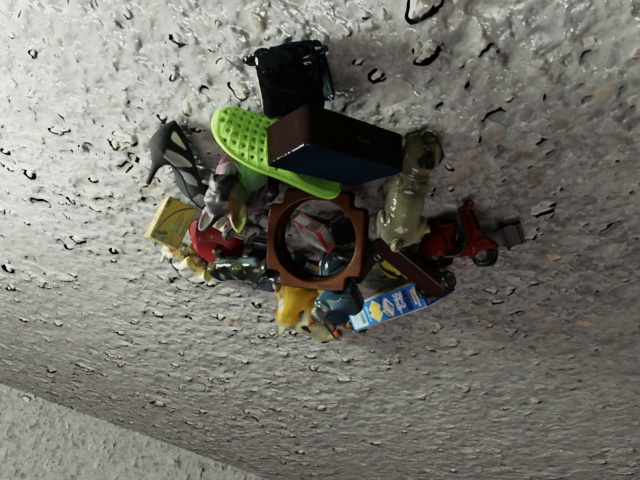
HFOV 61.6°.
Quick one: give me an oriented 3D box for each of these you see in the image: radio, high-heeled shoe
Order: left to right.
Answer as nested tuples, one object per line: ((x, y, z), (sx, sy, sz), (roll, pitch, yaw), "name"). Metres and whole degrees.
((-0.250, -0.148, 1.122), (0.248, 0.086, 0.145), (19, 108, -46), "high-heeled shoe")
((0.026, -0.156, 0.936), (0.229, 0.073, 0.131), (9, 165, -40), "radio")

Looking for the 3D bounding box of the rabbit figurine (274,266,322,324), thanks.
((-0.018, 0.129, 1.380), (0.173, 0.122, 0.162), (9, 135, -21), "rabbit figurine")

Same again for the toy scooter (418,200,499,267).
((0.283, -0.011, 1.125), (0.184, 0.135, 0.075), (-5, -176, 45), "toy scooter")

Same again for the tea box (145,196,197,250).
((-0.328, -0.035, 1.172), (0.068, 0.098, 0.170), (27, 173, -18), "tea box")

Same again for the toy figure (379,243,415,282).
((0.169, 0.022, 1.205), (0.089, 0.082, 0.180), (21, 158, 30), "toy figure")

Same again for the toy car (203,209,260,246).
((-0.186, -0.035, 1.143), (0.073, 0.056, 0.201), (38, -178, 13), "toy car")

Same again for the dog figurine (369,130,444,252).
((0.167, -0.089, 1.000), (0.121, 0.172, 0.190), (1, 150, -6), "dog figurine")

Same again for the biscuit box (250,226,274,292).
((-0.137, 0.049, 1.323), (0.063, 0.059, 0.202), (9, 141, 1), "biscuit box")

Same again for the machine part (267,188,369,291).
((-0.002, -0.003, 1.103), (0.202, 0.200, 0.087), (4, -174, 11), "machine part")

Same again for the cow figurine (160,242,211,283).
((-0.351, 0.048, 1.367), (0.098, 0.068, 0.167), (-12, 137, 34), "cow figurine")

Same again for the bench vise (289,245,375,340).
((0.012, 0.085, 1.247), (0.241, 0.223, 0.128), (18, 159, 37), "bench vise")

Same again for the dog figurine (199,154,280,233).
((-0.155, -0.083, 1.034), (0.109, 0.219, 0.191), (5, 141, 11), "dog figurine")

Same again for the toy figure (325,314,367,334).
((0.071, 0.215, 1.487), (0.154, 0.058, 0.064), (28, 167, -28), "toy figure")

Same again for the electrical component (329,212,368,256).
((0.059, -0.012, 1.179), (0.078, 0.102, 0.045), (-9, 154, -12), "electrical component")

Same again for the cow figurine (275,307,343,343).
((-0.042, 0.232, 1.520), (0.195, 0.085, 0.127), (29, 132, -24), "cow figurine")

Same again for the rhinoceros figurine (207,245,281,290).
((-0.170, 0.071, 1.250), (0.190, 0.073, 0.112), (2, 139, 15), "rhinoceros figurine")

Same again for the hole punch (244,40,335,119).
((-0.040, -0.269, 0.895), (0.142, 0.092, 0.115), (-2, 110, 19), "hole punch")

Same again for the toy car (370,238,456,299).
((0.193, 0.051, 1.118), (0.202, 0.053, 0.089), (38, 143, -16), "toy car")

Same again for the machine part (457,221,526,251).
((0.370, -0.001, 1.167), (0.139, 0.039, 0.084), (-13, 141, 24), "machine part")
